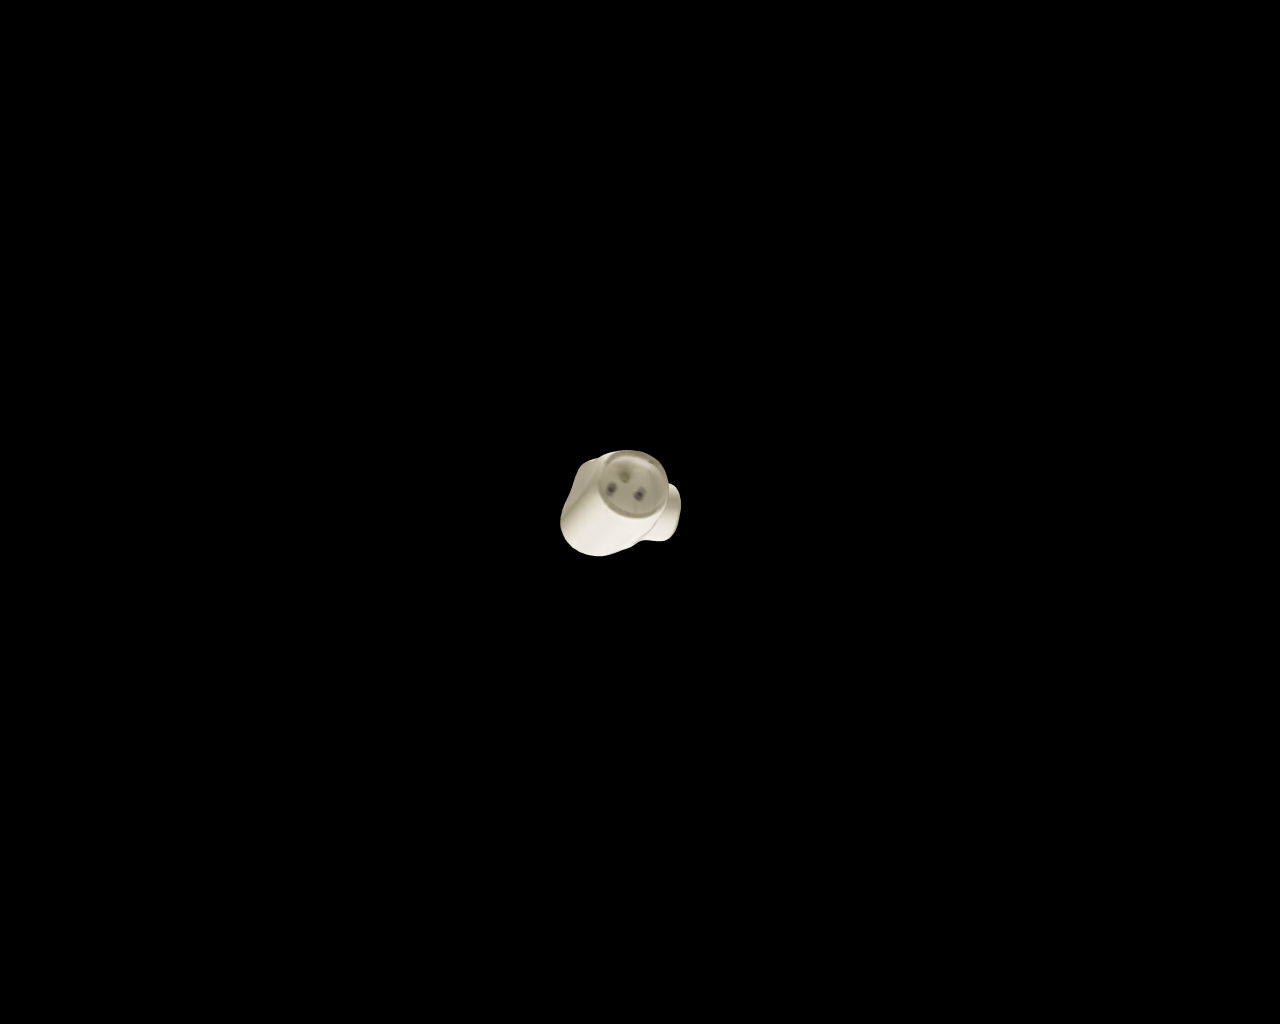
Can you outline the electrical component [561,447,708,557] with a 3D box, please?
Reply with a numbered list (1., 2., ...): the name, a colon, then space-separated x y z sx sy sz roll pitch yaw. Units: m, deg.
1. electrical component: 0.001 -0.003 0.650 0.079 0.043 0.077 7 -21 -18
